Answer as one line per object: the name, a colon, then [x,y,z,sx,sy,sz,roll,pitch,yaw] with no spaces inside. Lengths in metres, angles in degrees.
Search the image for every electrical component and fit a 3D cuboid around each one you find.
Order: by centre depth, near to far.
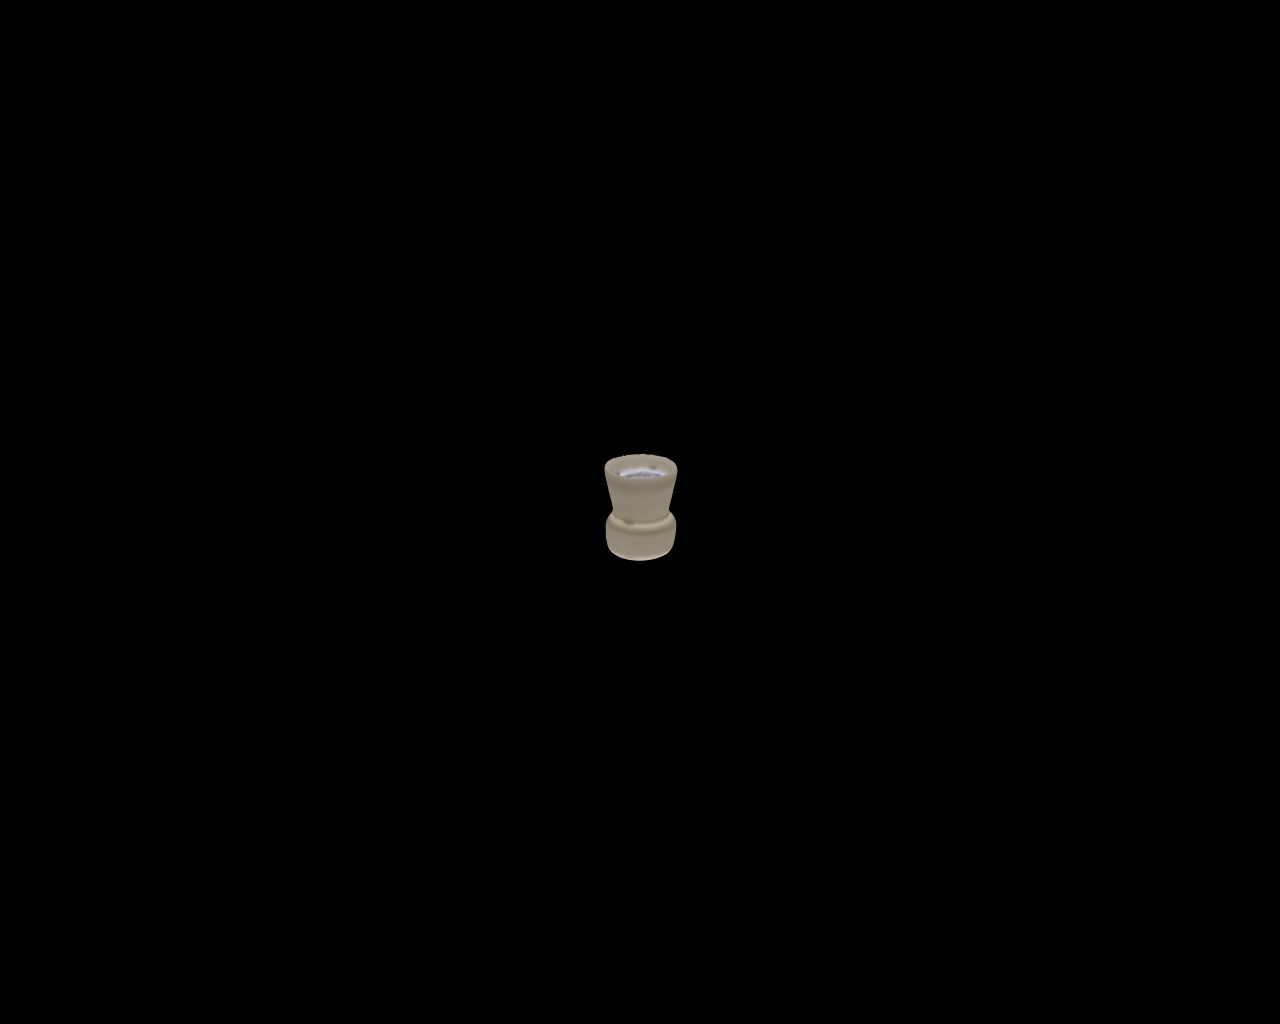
electrical component: [0.001,-0.003,0.650,0.045,0.055,0.045,0,22,0]
